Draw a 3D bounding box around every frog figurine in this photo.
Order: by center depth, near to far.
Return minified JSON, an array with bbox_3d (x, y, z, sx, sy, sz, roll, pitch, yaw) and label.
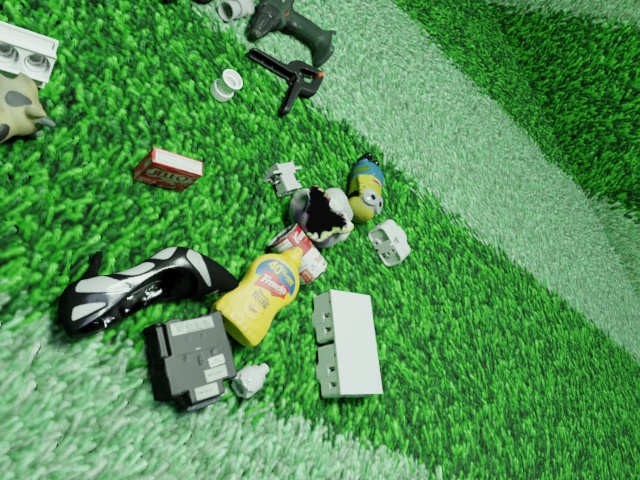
[{"bbox_3d":[0.003,-0.053,1.056,0.137,0.122,0.160,28,8,-4],"label":"frog figurine"}]

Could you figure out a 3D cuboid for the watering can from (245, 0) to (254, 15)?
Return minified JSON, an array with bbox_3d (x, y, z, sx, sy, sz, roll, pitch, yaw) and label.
[{"bbox_3d":[-0.191,-0.697,1.199,0.103,0.345,0.228,-17,15,41],"label":"watering can"}]
